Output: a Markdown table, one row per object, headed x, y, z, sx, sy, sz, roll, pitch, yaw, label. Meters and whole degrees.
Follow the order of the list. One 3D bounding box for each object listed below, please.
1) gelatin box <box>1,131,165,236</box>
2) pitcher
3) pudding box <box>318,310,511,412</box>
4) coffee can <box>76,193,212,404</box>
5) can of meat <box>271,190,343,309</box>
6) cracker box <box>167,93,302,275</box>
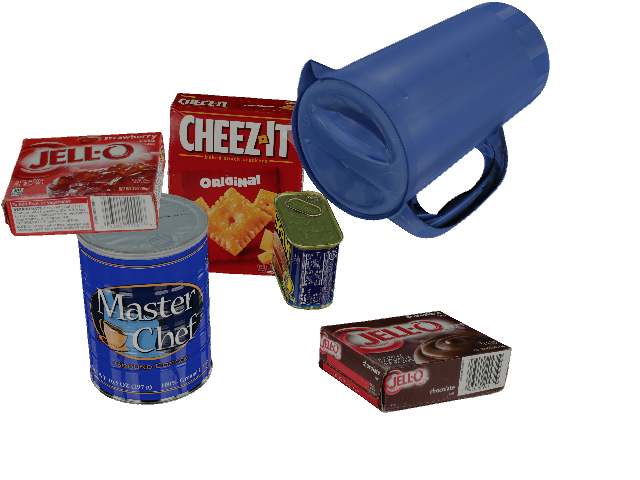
| x | y | z | sx | sy | sz | roll | pitch | yaw | label |
| --- | --- | --- | --- | --- | --- | --- | --- | --- | --- |
| -0.141 | -0.036 | 0.648 | 0.089 | 0.030 | 0.073 | -2 | 35 | -2 | gelatin box |
| 0.106 | -0.119 | 0.967 | 0.145 | 0.149 | 0.242 | 23 | 43 | 38 | pitcher |
| 0.068 | 0.086 | 0.784 | 0.113 | 0.039 | 0.090 | -3 | 17 | -30 | pudding box |
| -0.140 | 0.046 | 0.862 | 0.103 | 0.140 | 0.103 | 1 | 28 | -1 | coffee can |
| -0.017 | 0.010 | 1.104 | 0.057 | 0.084 | 0.102 | -4 | 35 | -14 | can of meat |
| -0.103 | -0.065 | 1.314 | 0.164 | 0.214 | 0.072 | 4 | 22 | 0 | cracker box |
